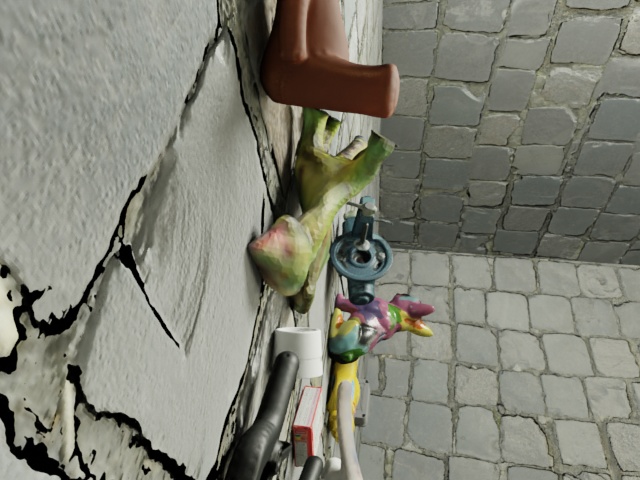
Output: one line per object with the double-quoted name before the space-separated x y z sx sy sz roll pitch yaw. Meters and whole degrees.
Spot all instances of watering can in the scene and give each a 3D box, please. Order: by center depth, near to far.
"watering can" 0.045 0.438 0.871 0.224 0.104 0.348 -172 -91 -72

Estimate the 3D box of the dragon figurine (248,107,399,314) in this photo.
"dragon figurine" 0.002 -0.032 0.633 0.412 0.122 0.241 -25 135 -78
